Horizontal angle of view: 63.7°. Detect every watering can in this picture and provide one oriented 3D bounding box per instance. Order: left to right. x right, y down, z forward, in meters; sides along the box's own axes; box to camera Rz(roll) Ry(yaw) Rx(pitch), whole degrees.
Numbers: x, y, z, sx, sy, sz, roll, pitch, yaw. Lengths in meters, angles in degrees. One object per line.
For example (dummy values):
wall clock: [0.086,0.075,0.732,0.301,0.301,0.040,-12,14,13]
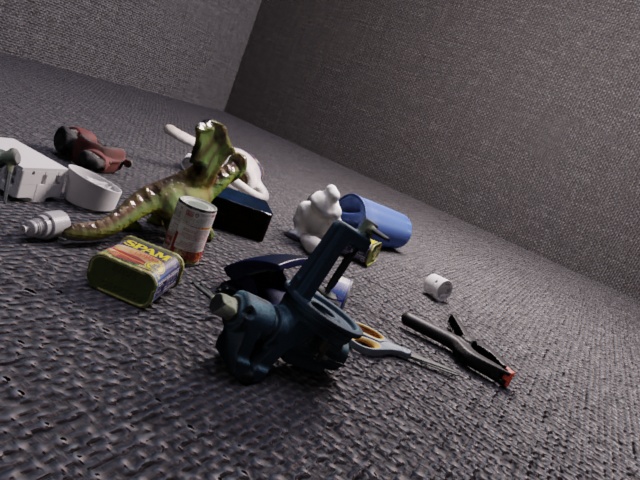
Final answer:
watering can: [-0.284,-0.233,1.512,0.346,0.103,0.227,39,13,-8]

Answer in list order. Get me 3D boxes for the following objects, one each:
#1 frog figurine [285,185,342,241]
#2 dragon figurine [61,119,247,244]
frog figurine: [0.004,-0.063,1.260,0.139,0.158,0.122,32,15,39]
dragon figurine: [-0.249,-0.109,0.917,0.123,0.240,0.412,30,13,14]
